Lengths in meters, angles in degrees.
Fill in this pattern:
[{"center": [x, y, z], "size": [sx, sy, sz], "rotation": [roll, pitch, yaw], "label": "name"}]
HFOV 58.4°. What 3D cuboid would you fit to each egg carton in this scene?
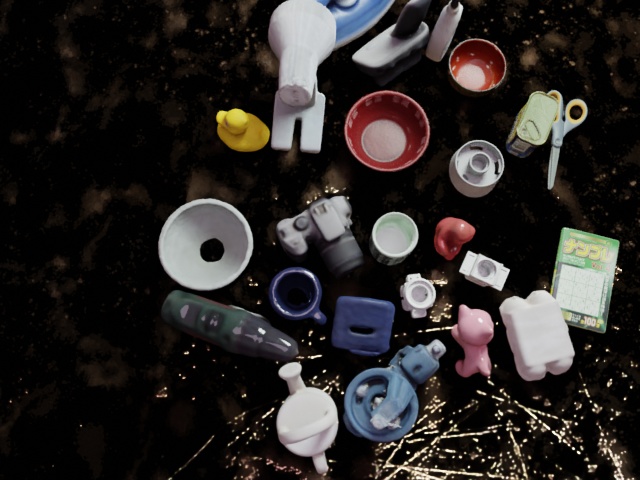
[{"center": [0.385, 0.169, 1.019], "size": [0.107, 0.069, 0.150], "rotation": [-14, 79, -3], "label": "egg carton"}]

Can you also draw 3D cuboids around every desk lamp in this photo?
[{"center": [-0.035, -0.289, 1.032], "size": [0.118, 0.213, 0.203], "rotation": [4, 79, 1], "label": "desk lamp"}]

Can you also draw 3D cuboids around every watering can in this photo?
[{"center": [-0.025, 0.290, 0.930], "size": [0.101, 0.194, 0.173], "rotation": [-40, 82, -7], "label": "watering can"}]

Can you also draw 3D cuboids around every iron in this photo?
[{"center": [0.053, -0.475, 1.106], "size": [0.258, 0.141, 0.118], "rotation": [-31, 80, -6], "label": "iron"}]

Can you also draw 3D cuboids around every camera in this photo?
[{"center": [0.009, 0.004, 1.033], "size": [0.143, 0.101, 0.137], "rotation": [-27, 80, -5], "label": "camera"}]

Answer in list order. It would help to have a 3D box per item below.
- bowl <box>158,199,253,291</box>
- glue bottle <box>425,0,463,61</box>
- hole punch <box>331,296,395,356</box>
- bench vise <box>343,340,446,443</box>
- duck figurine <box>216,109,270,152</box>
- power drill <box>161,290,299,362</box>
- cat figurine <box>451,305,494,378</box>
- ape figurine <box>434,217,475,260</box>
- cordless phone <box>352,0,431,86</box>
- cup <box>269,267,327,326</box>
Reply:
[{"center": [-0.202, 0.014, 1.044], "size": [0.167, 0.075, 0.167], "rotation": [0, 79, 0], "label": "bowl"}, {"center": [0.241, -0.410, 1.078], "size": [0.037, 0.173, 0.078], "rotation": [28, 80, 5], "label": "glue bottle"}, {"center": [0.076, 0.152, 1.010], "size": [0.108, 0.091, 0.101], "rotation": [7, 79, 1], "label": "hole punch"}, {"center": [0.117, 0.236, 0.928], "size": [0.121, 0.220, 0.207], "rotation": [28, 80, 5], "label": "bench vise"}, {"center": [-0.148, -0.215, 1.082], "size": [0.104, 0.086, 0.077], "rotation": [18, 79, 3], "label": "duck figurine"}, {"center": [-0.139, 0.148, 0.950], "size": [0.229, 0.208, 0.076], "rotation": [18, 79, 4], "label": "power drill"}, {"center": [0.272, 0.175, 0.992], "size": [0.067, 0.118, 0.128], "rotation": [-8, 79, -1], "label": "cat figurine"}, {"center": [0.247, -0.009, 1.041], "size": [0.078, 0.092, 0.076], "rotation": [-14, 79, -3], "label": "ape figurine"}, {"center": [0.138, -0.384, 1.066], "size": [0.147, 0.185, 0.094], "rotation": [-40, 81, -7], "label": "cordless phone"}, {"center": [-0.032, 0.108, 1.016], "size": [0.117, 0.095, 0.092], "rotation": [43, 82, 8], "label": "cup"}]
